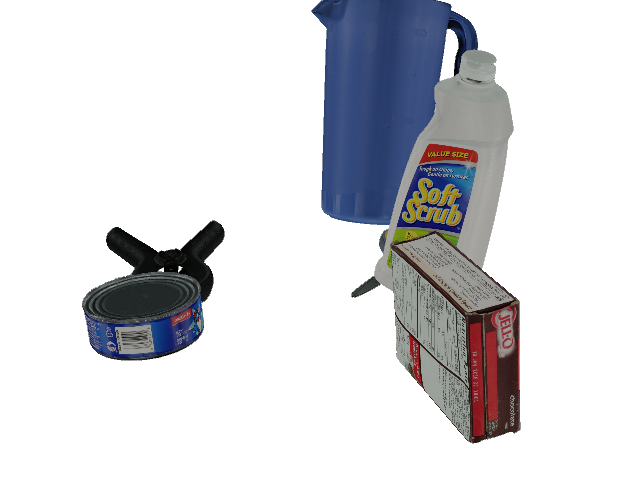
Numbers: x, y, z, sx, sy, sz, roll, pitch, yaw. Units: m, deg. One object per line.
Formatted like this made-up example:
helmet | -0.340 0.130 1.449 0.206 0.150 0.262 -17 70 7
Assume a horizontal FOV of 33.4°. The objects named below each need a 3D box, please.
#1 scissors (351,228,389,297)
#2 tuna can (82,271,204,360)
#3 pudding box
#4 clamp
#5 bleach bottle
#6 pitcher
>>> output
scissors | 0.074 0.023 1.256 0.201 0.016 0.096 -11 40 -45
tuna can | -0.128 0.054 0.778 0.086 0.034 0.086 -5 21 2
pudding box | 0.082 0.056 0.658 0.039 0.090 0.114 -13 26 -18
clamp | -0.138 0.024 1.050 0.120 0.039 0.172 -14 33 -15
bleach bottle | 0.116 -0.057 0.980 0.103 0.251 0.067 27 39 27
pitcher | 0.074 -0.143 1.152 0.149 0.243 0.144 9 10 25
